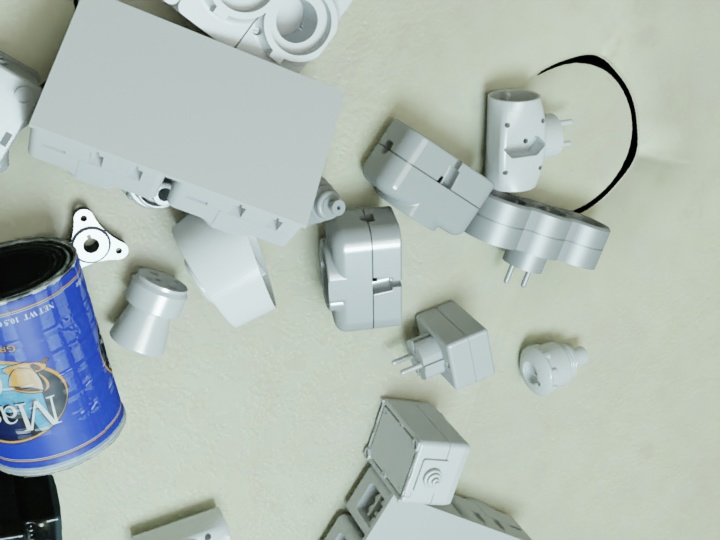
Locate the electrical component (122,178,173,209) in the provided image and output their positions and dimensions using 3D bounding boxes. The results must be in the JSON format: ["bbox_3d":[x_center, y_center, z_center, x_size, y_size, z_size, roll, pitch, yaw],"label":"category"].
[{"bbox_3d":[-0.148,-0.064,0.780,0.048,0.062,0.048,-9,115,-20],"label":"electrical component"}]

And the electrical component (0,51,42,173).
[{"bbox_3d":[-0.270,-0.110,0.714,0.100,0.048,0.099,29,98,-31],"label":"electrical component"}]

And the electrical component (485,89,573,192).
[{"bbox_3d":[0.143,-0.110,0.899,0.079,0.043,0.077,-10,115,-19],"label":"electrical component"}]

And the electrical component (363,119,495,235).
[{"bbox_3d":[0.053,-0.071,0.870,0.095,0.054,0.059,29,98,-31],"label":"electrical component"}]

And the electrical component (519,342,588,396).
[{"bbox_3d":[0.184,0.087,1.003,0.062,0.048,0.048,-15,117,-25],"label":"electrical component"}]

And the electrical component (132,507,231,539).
[{"bbox_3d":[-0.149,0.252,0.926,0.077,0.044,0.079,-16,118,-17],"label":"electrical component"}]

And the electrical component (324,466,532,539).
[{"bbox_3d":[0.064,0.263,1.015,0.186,0.060,0.105,26,99,-30],"label":"electrical component"}]

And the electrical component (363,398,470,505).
[{"bbox_3d":[0.055,0.163,0.947,0.061,0.096,0.061,9,108,-27],"label":"electrical component"}]

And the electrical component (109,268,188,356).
[{"bbox_3d":[-0.162,0.032,0.826,0.045,0.045,0.055,18,103,-29],"label":"electrical component"}]

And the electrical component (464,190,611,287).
[{"bbox_3d":[0.147,-0.020,0.935,0.138,0.052,0.073,13,106,-28],"label":"electrical component"}]

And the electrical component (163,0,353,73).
[{"bbox_3d":[-0.088,-0.206,0.746,0.150,0.062,0.089,34,95,-31],"label":"electrical component"}]

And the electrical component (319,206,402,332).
[{"bbox_3d":[0.000,0.000,0.870,0.059,0.053,0.095,-6,122,-8],"label":"electrical component"}]

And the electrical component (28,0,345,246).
[{"bbox_3d":[-0.117,-0.098,0.734,0.186,0.060,0.105,20,68,-13],"label":"electrical component"}]

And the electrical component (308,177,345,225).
[{"bbox_3d":[-0.038,-0.054,0.827,0.040,0.078,0.040,-10,108,-34],"label":"electrical component"}]

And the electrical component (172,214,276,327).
[{"bbox_3d":[-0.096,-0.009,0.808,0.064,0.099,0.099,-33,121,-1],"label":"electrical component"}]

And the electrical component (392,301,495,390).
[{"bbox_3d":[0.066,0.071,0.930,0.077,0.066,0.047,-21,118,-14],"label":"electrical component"}]
